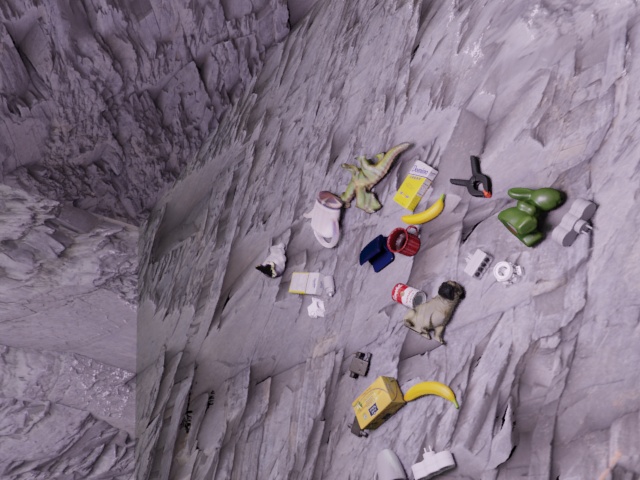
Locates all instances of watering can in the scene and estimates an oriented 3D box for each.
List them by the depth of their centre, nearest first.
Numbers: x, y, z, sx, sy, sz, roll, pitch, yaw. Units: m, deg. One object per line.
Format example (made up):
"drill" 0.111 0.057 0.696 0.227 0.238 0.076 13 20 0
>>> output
"watering can" 0.007 -0.111 2.211 0.354 0.104 0.220 -129 46 -53

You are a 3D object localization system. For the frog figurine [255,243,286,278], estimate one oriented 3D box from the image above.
"frog figurine" -0.206 0.096 2.405 0.135 0.122 0.163 -40 9 43

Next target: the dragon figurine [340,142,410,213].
"dragon figurine" 0.210 -0.228 2.072 0.407 0.122 0.245 -16 77 48
